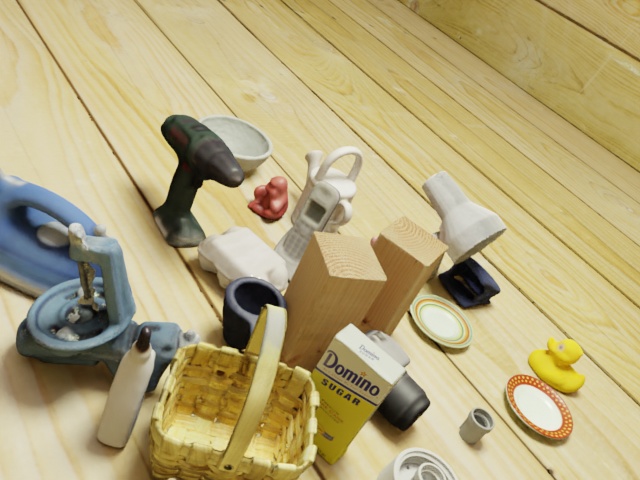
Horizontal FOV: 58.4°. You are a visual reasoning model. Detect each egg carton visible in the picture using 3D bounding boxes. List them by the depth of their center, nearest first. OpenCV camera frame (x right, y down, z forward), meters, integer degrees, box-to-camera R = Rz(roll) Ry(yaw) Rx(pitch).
[{"bbox_3d":[-0.126,0.042,0.947,0.150,0.069,0.107,39,36,19],"label":"egg carton"}]

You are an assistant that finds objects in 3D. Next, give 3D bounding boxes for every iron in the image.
[{"bbox_3d":[-0.356,-0.002,0.789,0.258,0.141,0.119,26,34,0],"label":"iron"}]

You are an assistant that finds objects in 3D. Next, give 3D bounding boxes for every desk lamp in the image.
[{"bbox_3d":[0.235,-0.014,1.133,0.118,0.213,0.202,-16,52,-45],"label":"desk lamp"}]

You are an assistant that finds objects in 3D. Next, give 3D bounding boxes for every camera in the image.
[{"bbox_3d":[0.089,0.211,0.837,0.136,0.100,0.144,43,37,24],"label":"camera"}]

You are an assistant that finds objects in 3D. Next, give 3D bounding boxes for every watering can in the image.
[{"bbox_3d":[0.016,-0.108,1.130,0.172,0.194,0.101,40,36,20],"label":"watering can"}]

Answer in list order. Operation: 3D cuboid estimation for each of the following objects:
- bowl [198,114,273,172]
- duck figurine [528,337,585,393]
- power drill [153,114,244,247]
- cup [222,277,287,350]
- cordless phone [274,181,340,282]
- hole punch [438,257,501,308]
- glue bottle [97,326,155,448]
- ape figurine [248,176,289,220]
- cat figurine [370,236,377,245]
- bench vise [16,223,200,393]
[{"bbox_3d":[-0.189,-0.193,1.214,0.168,0.074,0.167,18,35,-13],"label":"bowl"},{"bbox_3d":[0.456,0.227,1.072,0.104,0.086,0.078,40,36,20],"label":"duck figurine"},{"bbox_3d":[-0.208,-0.094,0.950,0.076,0.208,0.229,-7,46,-39],"label":"power drill"},{"bbox_3d":[-0.104,0.125,0.829,0.092,0.095,0.117,13,36,-19],"label":"cup"},{"bbox_3d":[0.009,0.004,0.984,0.147,0.185,0.094,34,35,12],"label":"cordless phone"},{"bbox_3d":[0.316,0.073,1.179,0.101,0.091,0.108,-3,44,-36],"label":"hole punch"},{"bbox_3d":[-0.211,0.156,0.646,0.037,0.173,0.078,20,34,-9],"label":"glue bottle"},{"bbox_3d":[-0.091,-0.087,1.123,0.076,0.092,0.077,8,38,-25],"label":"ape figurine"},{"bbox_3d":[0.144,0.019,1.114,0.128,0.117,0.067,8,38,-25],"label":"cat figurine"},{"bbox_3d":[-0.244,0.077,0.688,0.208,0.219,0.121,6,39,-27],"label":"bench vise"}]
